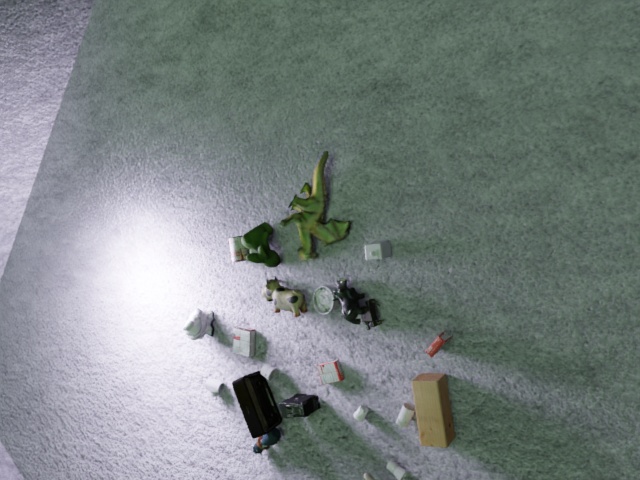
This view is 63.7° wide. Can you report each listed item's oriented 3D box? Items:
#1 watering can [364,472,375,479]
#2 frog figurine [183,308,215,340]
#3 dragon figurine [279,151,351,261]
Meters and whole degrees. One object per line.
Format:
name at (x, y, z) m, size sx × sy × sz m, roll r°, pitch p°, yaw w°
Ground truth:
watering can at (0.308, 0.888, 1.684) m, size 0.221 × 0.105 × 0.350 m, roll -41°, pitch 79°, yaw 26°
frog figurine at (-0.527, 0.358, 2.161) m, size 0.124 × 0.160 × 0.136 m, roll 30°, pitch 108°, yaw 28°
dragon figurine at (0.006, -0.095, 1.879) m, size 0.243 × 0.123 × 0.404 m, roll 35°, pitch 112°, yaw 8°
